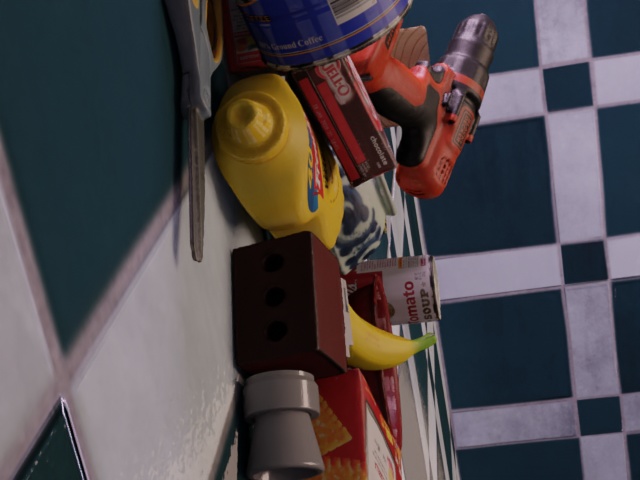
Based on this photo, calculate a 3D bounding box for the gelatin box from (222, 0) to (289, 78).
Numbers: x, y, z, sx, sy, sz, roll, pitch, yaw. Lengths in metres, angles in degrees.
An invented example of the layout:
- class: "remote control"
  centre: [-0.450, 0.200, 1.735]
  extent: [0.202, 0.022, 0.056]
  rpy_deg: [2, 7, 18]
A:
- class: "gelatin box"
  centre: [-0.045, -0.149, 0.732]
  extent: [0.089, 0.030, 0.073]
  rpy_deg: [-30, 113, -81]

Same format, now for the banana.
- class: "banana"
  centre: [0.017, 0.050, 0.829]
  extent: [0.069, 0.037, 0.197]
  rpy_deg: [-54, 129, -13]

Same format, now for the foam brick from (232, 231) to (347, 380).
- class: "foam brick"
  centre: [-0.018, 0.042, 0.639]
  extent: [0.051, 0.053, 0.078]
  rpy_deg: [47, 34, -57]

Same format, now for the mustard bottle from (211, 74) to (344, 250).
- class: "mustard bottle"
  centre: [-0.027, -0.051, 0.671]
  extent: [0.191, 0.058, 0.096]
  rpy_deg: [46, 36, -76]

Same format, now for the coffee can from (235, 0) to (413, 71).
- class: "coffee can"
  centre: [-0.016, -0.186, 0.626]
  extent: [0.102, 0.103, 0.140]
  rpy_deg: [-86, 154, -54]

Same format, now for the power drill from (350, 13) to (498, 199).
- class: "power drill"
  centre: [0.084, -0.151, 0.907]
  extent: [0.187, 0.057, 0.184]
  rpy_deg: [39, 66, -47]

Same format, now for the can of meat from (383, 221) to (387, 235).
- class: "can of meat"
  centre: [0.041, -0.050, 1.146]
  extent: [0.102, 0.057, 0.084]
  rpy_deg: [46, 40, -75]

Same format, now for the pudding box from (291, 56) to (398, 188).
- class: "pudding box"
  centre: [0.013, -0.097, 0.727]
  extent: [0.090, 0.039, 0.113]
  rpy_deg: [62, 6, -23]

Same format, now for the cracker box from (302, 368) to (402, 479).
- class: "cracker box"
  centre: [0.014, 0.211, 0.671]
  extent: [0.164, 0.072, 0.213]
  rpy_deg: [66, 19, -59]

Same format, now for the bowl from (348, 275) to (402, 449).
- class: "bowl"
  centre: [0.037, 0.115, 0.966]
  extent: [0.162, 0.055, 0.162]
  rpy_deg: [-8, 90, -82]

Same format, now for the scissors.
- class: "scissors"
  centre: [-0.070, -0.092, 0.559]
  extent: [0.201, 0.016, 0.096]
  rpy_deg: [-90, 167, -44]

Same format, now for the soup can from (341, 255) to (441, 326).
- class: "soup can"
  centre: [0.066, 0.053, 1.062]
  extent: [0.068, 0.102, 0.068]
  rpy_deg: [-6, 90, -81]

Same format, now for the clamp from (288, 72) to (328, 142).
- class: "clamp"
  centre: [-0.011, -0.159, 0.952]
  extent: [0.210, 0.036, 0.164]
  rpy_deg: [59, 23, -79]

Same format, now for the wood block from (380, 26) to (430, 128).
- class: "wood block"
  centre: [0.053, -0.163, 1.080]
  extent: [0.206, 0.091, 0.090]
  rpy_deg: [-110, -167, -80]
